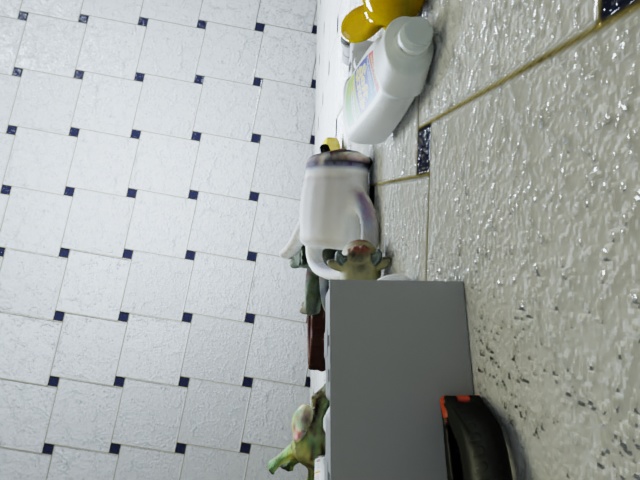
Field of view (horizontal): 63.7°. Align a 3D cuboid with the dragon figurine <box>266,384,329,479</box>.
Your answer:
[{"bbox_3d":[0.001,0.471,1.267,0.123,0.244,0.405,21,-8,22],"label":"dragon figurine"}]

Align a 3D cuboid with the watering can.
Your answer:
[{"bbox_3d":[0.003,-0.046,0.919,0.104,0.224,0.348,5,0,-28],"label":"watering can"}]
